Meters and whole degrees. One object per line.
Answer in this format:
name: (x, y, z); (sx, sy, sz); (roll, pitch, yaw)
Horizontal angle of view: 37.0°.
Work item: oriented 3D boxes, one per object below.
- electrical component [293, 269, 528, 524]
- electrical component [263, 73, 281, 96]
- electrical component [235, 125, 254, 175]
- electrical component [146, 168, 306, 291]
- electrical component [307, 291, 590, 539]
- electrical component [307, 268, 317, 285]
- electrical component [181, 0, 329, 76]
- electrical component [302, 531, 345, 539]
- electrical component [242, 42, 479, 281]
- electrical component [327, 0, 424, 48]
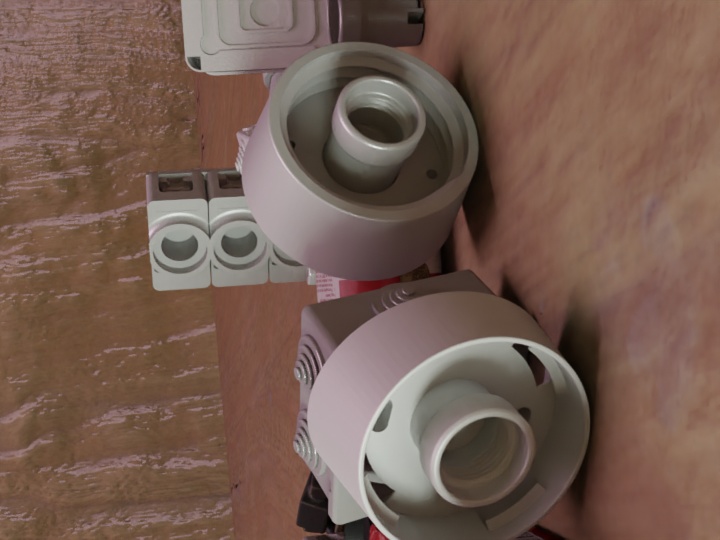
electrical component: (0.020, 0.052, 0.468); (0.048, 0.100, 0.099); (-129, 34, -49)
electrical component: (-0.060, -0.159, 0.922); (0.045, 0.045, 0.055); (107, 156, -62)
electrical component: (-0.026, -0.071, 0.652); (0.100, 0.100, 0.048); (-141, 35, -75)
electrical component: (-0.107, -0.036, 0.932); (0.061, 0.150, 0.089); (-108, 17, -54)
electrical component: (0.034, 0.056, 0.405); (0.064, 0.099, 0.099); (-130, 37, -62)
electrical component: (0.000, 0.000, 0.633); (0.043, 0.062, 0.043); (180, 90, -83)
electrical component: (-0.059, -0.172, 0.723); (0.057, 0.113, 0.078); (-57, -35, -78)
electrical component: (0.000, 0.214, 0.712); (0.047, 0.066, 0.076); (145, 120, -77)
electrical component: (0.003, -0.056, 0.500); (0.060, 0.108, 0.108); (117, 147, -58)
electrical component: (0.008, -0.138, 0.584); (0.040, 0.046, 0.040); (176, 90, -79)
